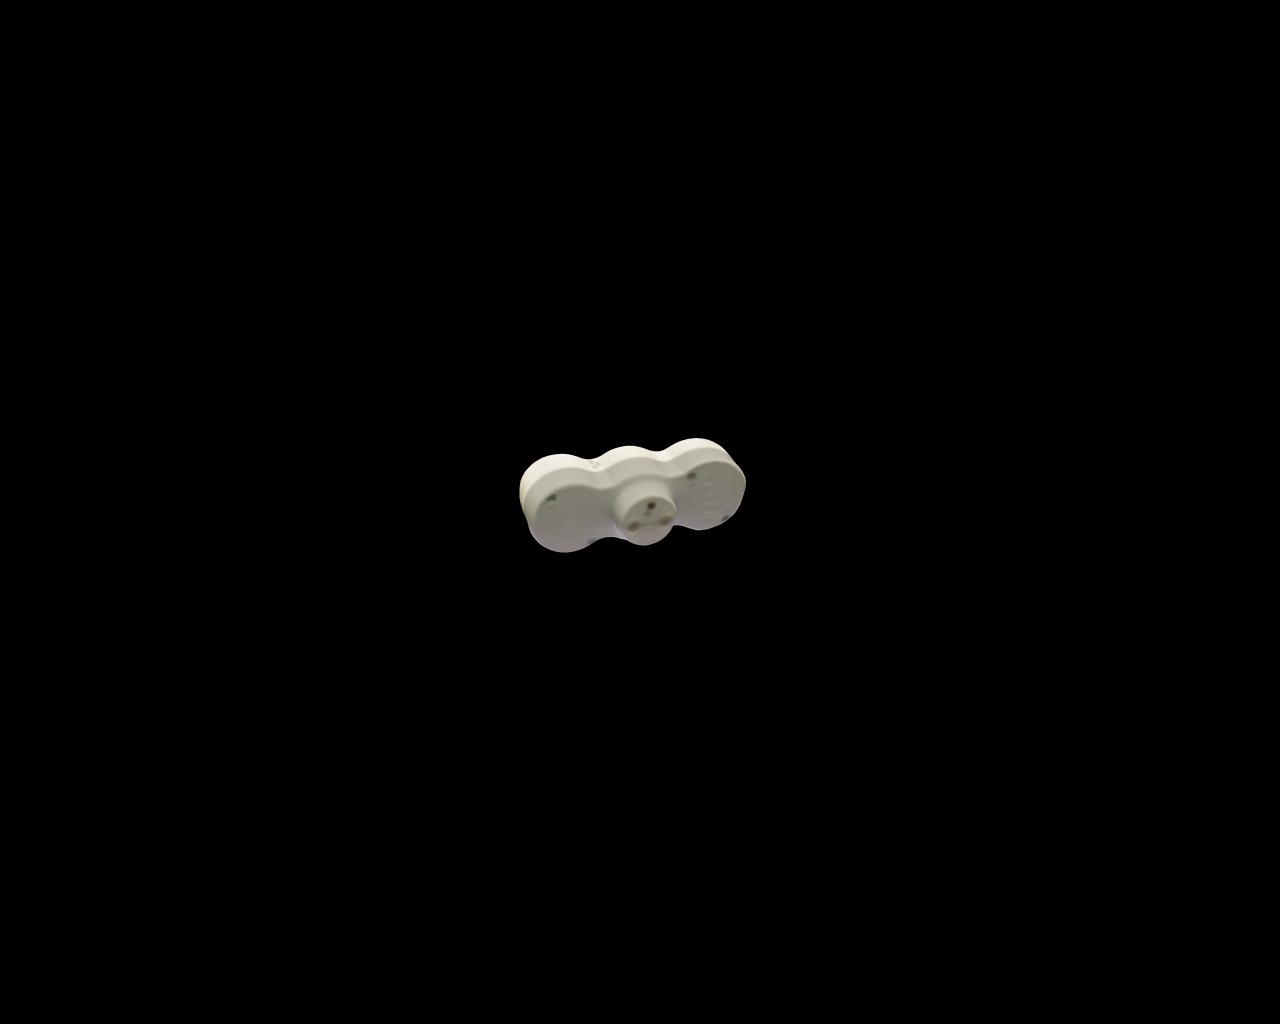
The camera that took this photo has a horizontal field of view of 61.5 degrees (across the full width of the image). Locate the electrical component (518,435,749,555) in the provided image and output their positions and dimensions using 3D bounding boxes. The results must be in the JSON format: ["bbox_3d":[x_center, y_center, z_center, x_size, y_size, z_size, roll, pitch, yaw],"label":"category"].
[{"bbox_3d":[0.001,-0.003,0.650,0.138,0.052,0.074,-8,32,-14],"label":"electrical component"}]
